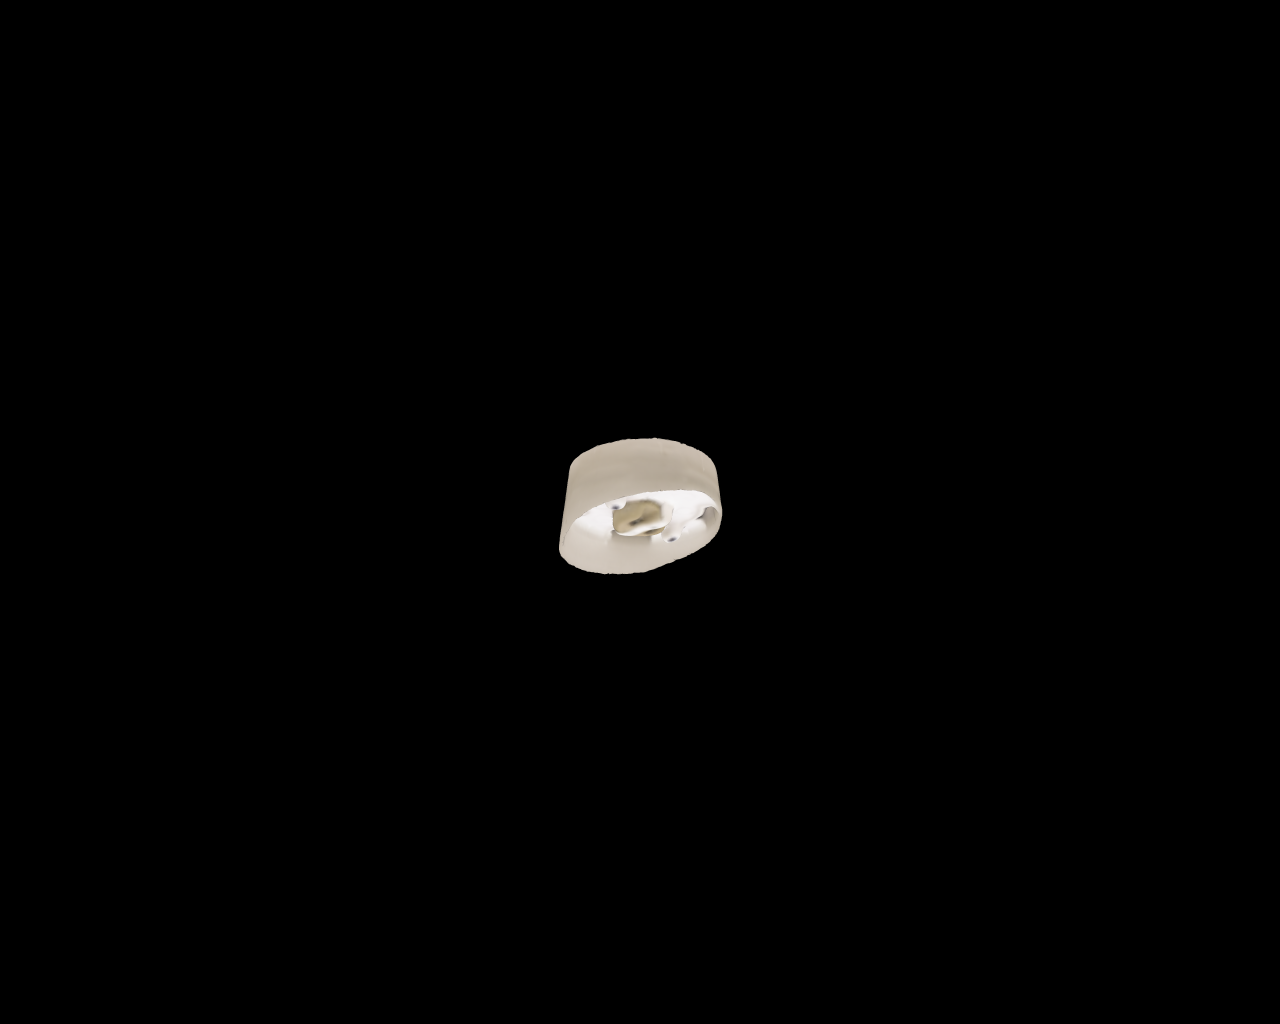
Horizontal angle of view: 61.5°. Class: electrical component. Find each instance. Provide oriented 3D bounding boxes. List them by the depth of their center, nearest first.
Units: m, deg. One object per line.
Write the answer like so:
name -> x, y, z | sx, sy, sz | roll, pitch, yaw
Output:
electrical component -> 0.001, -0.003, 0.650 | 0.099, 0.064, 0.099 | 0, -23, 0
